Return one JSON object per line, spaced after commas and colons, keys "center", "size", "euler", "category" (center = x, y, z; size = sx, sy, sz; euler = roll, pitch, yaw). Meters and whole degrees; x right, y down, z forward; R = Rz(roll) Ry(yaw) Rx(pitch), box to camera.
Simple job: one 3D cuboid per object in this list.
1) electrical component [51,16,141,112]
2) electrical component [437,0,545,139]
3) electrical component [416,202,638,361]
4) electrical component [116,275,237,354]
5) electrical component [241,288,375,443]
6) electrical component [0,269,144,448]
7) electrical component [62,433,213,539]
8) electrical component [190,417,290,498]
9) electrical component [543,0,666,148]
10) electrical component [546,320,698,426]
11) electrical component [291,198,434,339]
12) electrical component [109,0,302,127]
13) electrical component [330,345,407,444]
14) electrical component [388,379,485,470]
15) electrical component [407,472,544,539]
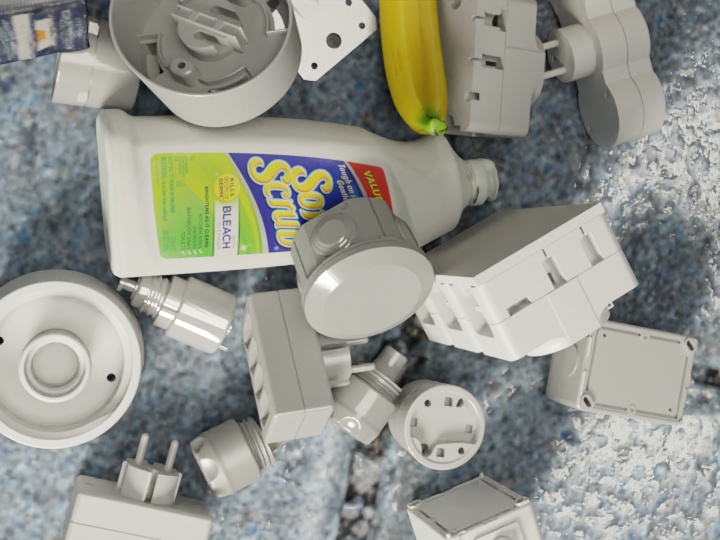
{"center": [-0.157, -0.124, 0.647], "size": [0.047, 0.055, 0.055], "euler": [9, 90, -19], "category": "electrical component"}
{"center": [0.084, -0.133, 0.708], "size": [0.056, 0.050, 0.089], "euler": [1, 94, -29], "category": "electrical component"}
{"center": [0.093, 0.008, 0.671], "size": [0.089, 0.150, 0.061], "euler": [-30, 99, -13], "category": "electrical component"}
{"center": [-0.113, 0.022, 0.671], "size": [0.078, 0.040, 0.040], "euler": [24, 86, -15], "category": "electrical component"}
{"center": [-0.028, 0.057, 0.675], "size": [0.076, 0.047, 0.083], "euler": [-7, 63, -17], "category": "electrical component"}
{"center": [-0.182, 0.054, 0.642], "size": [0.108, 0.060, 0.108], "euler": [-1, 92, -15], "category": "electrical component"}
{"center": [-0.133, 0.140, 0.666], "size": [0.083, 0.047, 0.075], "euler": [16, 88, -16], "category": "electrical component"}
{"center": [-0.073, 0.113, 0.684], "size": [0.062, 0.043, 0.043], "euler": [-26, 99, -14], "category": "electrical component"}
{"center": [0.152, -0.150, 0.732], "size": [0.074, 0.052, 0.138], "euler": [-18, 97, -14], "category": "electrical component"}
{"center": [0.184, 0.069, 0.744], "size": [0.096, 0.061, 0.061], "euler": [11, 89, -16], "category": "electrical component"}
{"center": [0.000, 0.000, 0.647], "size": [0.080, 0.051, 0.080], "euler": [-13, 140, -11], "category": "electrical component"}
{"center": [-0.084, -0.133, 0.609], "size": [0.099, 0.064, 0.099], "euler": [-5, 66, 11], "category": "electrical component"}
{"center": [0.006, 0.079, 0.705], "size": [0.043, 0.043, 0.062], "euler": [38, 81, -14], "category": "electrical component"}
{"center": [0.049, 0.100, 0.715], "size": [0.055, 0.047, 0.055], "euler": [-1, 92, -15], "category": "electrical component"}
{"center": [0.080, 0.180, 0.701], "size": [0.062, 0.096, 0.061], "euler": [-20, 97, -15], "category": "electrical component"}
